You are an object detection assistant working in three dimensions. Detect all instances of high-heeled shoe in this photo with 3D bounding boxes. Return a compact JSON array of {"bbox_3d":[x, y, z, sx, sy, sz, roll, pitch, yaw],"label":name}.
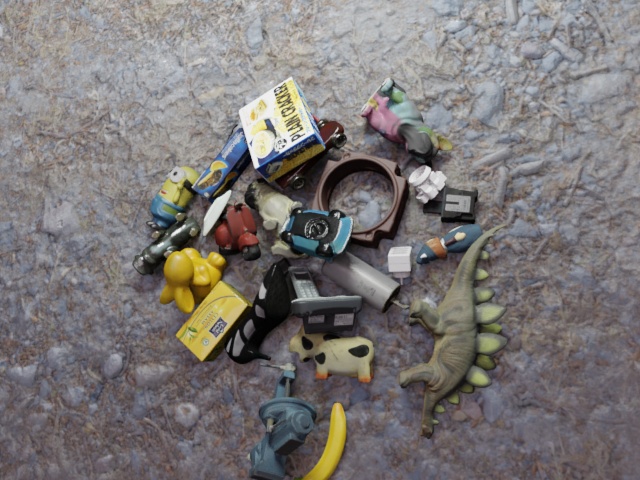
[{"bbox_3d":[-0.151,0.166,1.230,0.145,0.086,0.248,9,91,39],"label":"high-heeled shoe"}]

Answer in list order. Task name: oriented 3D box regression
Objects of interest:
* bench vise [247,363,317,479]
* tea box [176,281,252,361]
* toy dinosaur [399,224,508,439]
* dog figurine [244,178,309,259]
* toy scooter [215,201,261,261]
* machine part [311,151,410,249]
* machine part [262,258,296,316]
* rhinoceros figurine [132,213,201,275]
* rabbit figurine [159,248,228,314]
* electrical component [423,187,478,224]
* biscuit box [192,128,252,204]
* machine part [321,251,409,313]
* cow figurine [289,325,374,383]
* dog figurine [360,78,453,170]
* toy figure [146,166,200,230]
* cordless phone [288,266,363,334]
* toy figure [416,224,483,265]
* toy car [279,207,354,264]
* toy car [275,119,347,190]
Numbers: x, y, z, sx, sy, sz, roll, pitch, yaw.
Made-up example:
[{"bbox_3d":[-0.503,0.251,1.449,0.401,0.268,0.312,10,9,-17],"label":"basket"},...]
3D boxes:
[{"bbox_3d":[-0.083,0.380,1.145,0.129,0.223,0.241,16,42,-12],"label":"bench vise"},{"bbox_3d":[-0.245,0.193,1.272,0.098,0.068,0.169,37,87,19],"label":"tea box"},{"bbox_3d":[0.282,0.185,1.120,0.199,0.105,0.471,11,88,10],"label":"toy dinosaur"},{"bbox_3d":[-0.099,-0.051,1.294,0.121,0.172,0.191,-23,33,-14],"label":"dog figurine"},{"bbox_3d":[-0.198,-0.027,1.260,0.075,0.184,0.135,-18,105,-30],"label":"toy scooter"},{"bbox_3d":[0.094,-0.094,1.245,0.202,0.087,0.201,16,82,19],"label":"machine part"},{"bbox_3d":[-0.076,0.113,1.264,0.084,0.039,0.139,-33,69,0],"label":"machine part"},{"bbox_3d":[-0.384,0.010,1.337,0.190,0.112,0.073,-43,98,-12],"label":"rhinoceros figurine"},{"bbox_3d":[-0.319,0.084,1.265,0.122,0.173,0.162,21,78,15],"label":"rabbit figurine"},{"bbox_3d":[0.292,-0.078,1.208,0.119,0.047,0.075,10,78,15],"label":"electrical component"},{"bbox_3d":[-0.234,-0.186,1.367,0.059,0.062,0.202,36,88,18],"label":"biscuit box"},{"bbox_3d":[0.091,0.088,1.203,0.243,0.079,0.079,33,87,20],"label":"machine part"},{"bbox_3d":[0.024,0.240,1.181,0.195,0.085,0.127,2,82,17],"label":"cow figurine"},{"bbox_3d":[0.203,-0.263,1.252,0.219,0.191,0.108,42,109,-9],"label":"dog figurine"},{"bbox_3d":[-0.375,-0.106,1.377,0.082,0.089,0.180,28,93,24],"label":"toy figure"},{"bbox_3d":[0.004,0.116,1.195,0.147,0.088,0.184,-2,32,-15],"label":"cordless phone"},{"bbox_3d":[0.282,0.012,1.181,0.154,0.064,0.058,-21,36,14],"label":"toy figure"},{"bbox_3d":[-0.002,-0.004,1.165,0.162,0.102,0.109,9,63,22],"label":"toy car"},{"bbox_3d":[-0.022,-0.196,1.257,0.202,0.053,0.089,-47,54,1],"label":"toy car"}]
